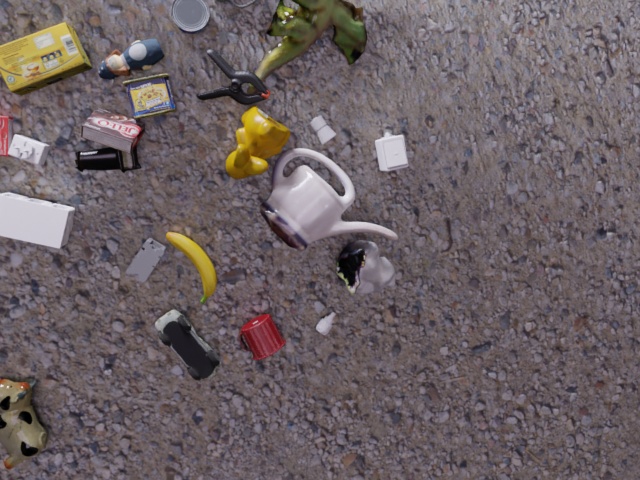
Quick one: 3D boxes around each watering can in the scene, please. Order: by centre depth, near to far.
[{"bbox_3d":[0.004,-0.063,1.244,0.225,0.103,0.349,-45,85,-3],"label":"watering can"}]

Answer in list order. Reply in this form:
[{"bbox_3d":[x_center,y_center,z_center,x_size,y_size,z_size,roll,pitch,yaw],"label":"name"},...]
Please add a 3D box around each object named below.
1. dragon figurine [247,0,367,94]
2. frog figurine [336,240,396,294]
[{"bbox_3d":[0.002,-0.497,1.221,0.242,0.124,0.405,19,110,-18],"label":"dragon figurine"},{"bbox_3d":[0.123,0.070,1.313,0.159,0.122,0.138,4,88,-47],"label":"frog figurine"}]
